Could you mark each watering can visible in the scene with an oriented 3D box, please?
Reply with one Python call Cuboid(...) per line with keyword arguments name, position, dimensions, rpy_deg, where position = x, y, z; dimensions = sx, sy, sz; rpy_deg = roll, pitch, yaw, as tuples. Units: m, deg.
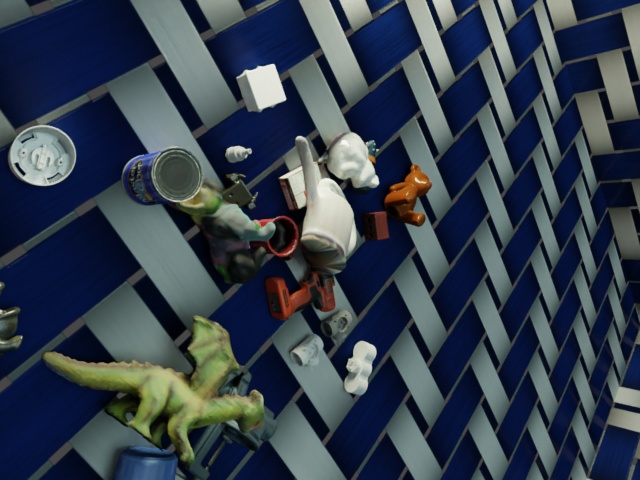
Cuboid(name="watering can", position=(0.004, -0.062, 1.227), dimensions=(0.103, 0.230, 0.341), rpy_deg=(-8, -40, 27))

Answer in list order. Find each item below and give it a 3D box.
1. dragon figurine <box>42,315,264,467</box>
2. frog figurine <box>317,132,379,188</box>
Cuboid(name="dragon figurine", position=(-0.273, 0.255, 0.971), dimensions=(0.408, 0.247, 0.121), rpy_deg=(42, -26, -10))
Cuboid(name="frog figurine", position=(0.091, -0.197, 1.336), dimensions=(0.160, 0.120, 0.140), rpy_deg=(38, 38, 5))
